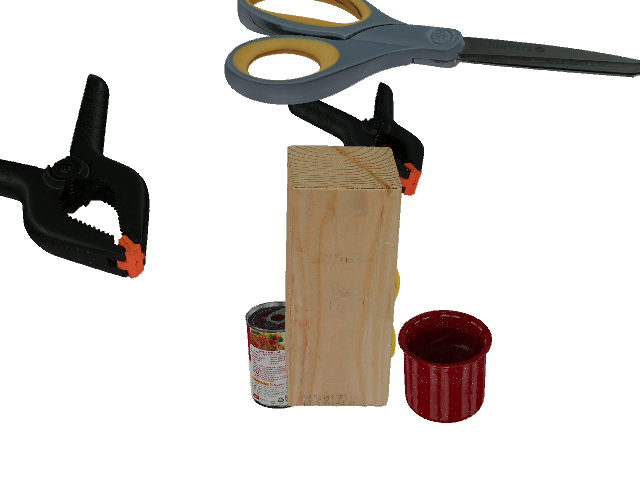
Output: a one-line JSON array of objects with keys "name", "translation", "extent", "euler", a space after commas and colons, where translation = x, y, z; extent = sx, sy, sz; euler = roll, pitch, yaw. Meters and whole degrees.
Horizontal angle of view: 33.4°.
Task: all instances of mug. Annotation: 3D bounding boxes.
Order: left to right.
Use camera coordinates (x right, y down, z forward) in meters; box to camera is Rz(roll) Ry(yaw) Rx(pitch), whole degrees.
[{"name": "mug", "translation": [0.133, 0.124, 1.091], "extent": [0.093, 0.081, 0.117], "euler": [20, 39, 32]}]

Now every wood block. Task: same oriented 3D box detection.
[{"name": "wood block", "translation": [0.016, 0.031, 0.910], "extent": [0.090, 0.206, 0.091], "euler": [0, 26, -3]}]

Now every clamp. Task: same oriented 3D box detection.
[{"name": "clamp", "translation": [-0.187, -0.050, 0.819], "extent": [0.164, 0.036, 0.210], "euler": [-36, 57, -28]}, {"name": "clamp", "translation": [0.041, -0.106, 1.067], "extent": [0.120, 0.039, 0.171], "euler": [-8, 40, -17]}]

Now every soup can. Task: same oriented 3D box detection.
[{"name": "soup can", "translation": [-0.047, 0.129, 1.202], "extent": [0.068, 0.102, 0.068], "euler": [-2, 25, 1]}]

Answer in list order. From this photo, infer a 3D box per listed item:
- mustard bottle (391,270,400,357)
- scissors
[{"name": "mustard bottle", "translation": [0.055, 0.070, 1.390], "extent": [0.096, 0.192, 0.058], "euler": [-4, 24, -16]}, {"name": "scissors", "translation": [0.042, -0.082, 0.501], "extent": [0.202, 0.016, 0.096], "euler": [20, 52, 20]}]
